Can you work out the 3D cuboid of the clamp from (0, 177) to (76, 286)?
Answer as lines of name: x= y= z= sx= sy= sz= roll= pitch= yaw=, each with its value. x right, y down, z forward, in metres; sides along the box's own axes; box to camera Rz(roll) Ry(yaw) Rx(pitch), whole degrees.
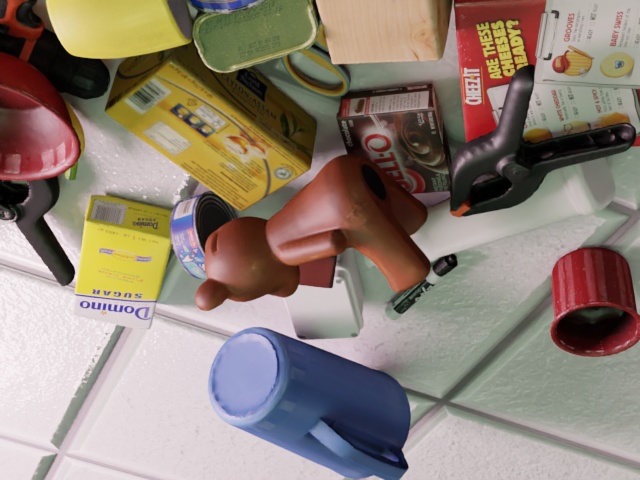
clamp: x=-0.331 y=-0.038 z=1.099 sx=0.164 sy=0.036 sz=0.210 roll=12 pitch=137 yaw=-5

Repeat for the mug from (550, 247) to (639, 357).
mug: x=0.279 y=0.069 z=1.110 sx=0.093 sy=0.081 sz=0.117 roll=13 pitch=139 yaw=-9

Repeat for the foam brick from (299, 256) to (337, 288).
foam brick: x=-0.007 y=0.001 z=1.073 sx=0.051 sy=0.078 sz=0.053 roll=7 pitch=138 yaw=0

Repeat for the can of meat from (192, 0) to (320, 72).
can of meat: x=-0.048 y=-0.180 z=0.846 sx=0.102 sy=0.084 sz=0.057 roll=-16 pitch=119 yaw=10

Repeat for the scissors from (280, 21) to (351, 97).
scissors: x=-0.036 y=-0.192 z=0.900 sx=0.096 sy=0.016 sz=0.201 roll=-30 pitch=128 yaw=33

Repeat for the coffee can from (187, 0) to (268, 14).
coffee can: x=-0.077 y=-0.251 z=0.770 sx=0.103 sy=0.102 sz=0.140 roll=-8 pitch=137 yaw=16

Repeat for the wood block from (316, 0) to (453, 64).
wood block: x=0.038 y=-0.237 z=0.776 sx=0.091 sy=0.090 sz=0.206 roll=0 pitch=140 yaw=17

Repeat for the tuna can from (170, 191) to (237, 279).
tuna can: x=-0.114 y=-0.004 z=1.074 sx=0.034 sy=0.086 sz=0.086 roll=-16 pitch=135 yaw=25

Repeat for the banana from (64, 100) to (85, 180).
banana: x=-0.287 y=-0.128 z=0.979 sx=0.197 sy=0.037 sz=0.070 roll=37 pitch=106 yaw=-26

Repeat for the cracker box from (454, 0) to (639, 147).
cracker box: x=0.222 y=-0.155 z=0.868 sx=0.214 sy=0.072 sz=0.164 roll=-2 pitch=138 yaw=11

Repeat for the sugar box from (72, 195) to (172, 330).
sugar box: x=-0.214 y=0.029 z=1.155 sx=0.093 sy=0.048 sz=0.176 roll=13 pitch=138 yaw=-8

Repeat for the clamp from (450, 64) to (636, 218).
clamp: x=0.174 y=-0.069 z=0.891 sx=0.120 sy=0.039 sz=0.172 roll=25 pitch=142 yaw=-11

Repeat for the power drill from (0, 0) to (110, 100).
power drill: x=-0.237 y=-0.205 z=0.879 sx=0.184 sy=0.057 sz=0.188 roll=20 pitch=137 yaw=-21

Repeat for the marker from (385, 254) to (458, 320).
marker: x=0.110 y=0.050 z=1.159 sx=0.020 sy=0.020 sz=0.121 roll=24 pitch=136 yaw=-19

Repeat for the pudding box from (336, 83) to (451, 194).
pudding box: x=0.071 y=-0.089 z=0.987 sx=0.090 sy=0.039 sz=0.113 roll=-5 pitch=138 yaw=14

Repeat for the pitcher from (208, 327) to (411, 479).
pitcher: x=-0.006 y=0.186 z=1.187 sx=0.149 sy=0.145 sz=0.242 roll=-10 pitch=154 yaw=33

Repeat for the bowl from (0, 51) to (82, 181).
bowl: x=-0.280 y=-0.114 z=0.913 sx=0.162 sy=0.055 sz=0.162 roll=6 pitch=153 yaw=3

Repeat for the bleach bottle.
bleach bottle: x=0.146 y=-0.022 z=1.013 sx=0.251 sy=0.102 sz=0.068 roll=-22 pitch=91 yaw=30
